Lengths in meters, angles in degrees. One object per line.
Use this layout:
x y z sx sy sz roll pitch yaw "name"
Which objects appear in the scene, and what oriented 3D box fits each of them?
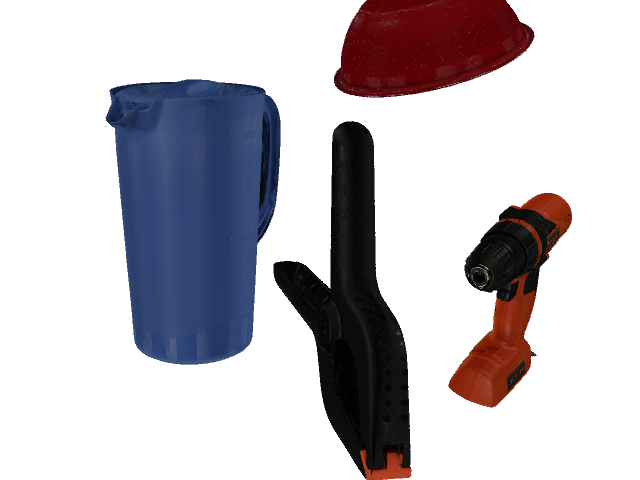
-0.107 -0.022 0.954 0.149 0.243 0.145 -1 15 -5 "pitcher"
0.019 0.043 0.656 0.036 0.210 0.165 -1 -42 -20 "clamp"
0.173 0.060 1.003 0.057 0.188 0.184 25 31 25 "power drill"
0.082 -0.168 0.838 0.162 0.055 0.162 -14 24 6 "bowl"
